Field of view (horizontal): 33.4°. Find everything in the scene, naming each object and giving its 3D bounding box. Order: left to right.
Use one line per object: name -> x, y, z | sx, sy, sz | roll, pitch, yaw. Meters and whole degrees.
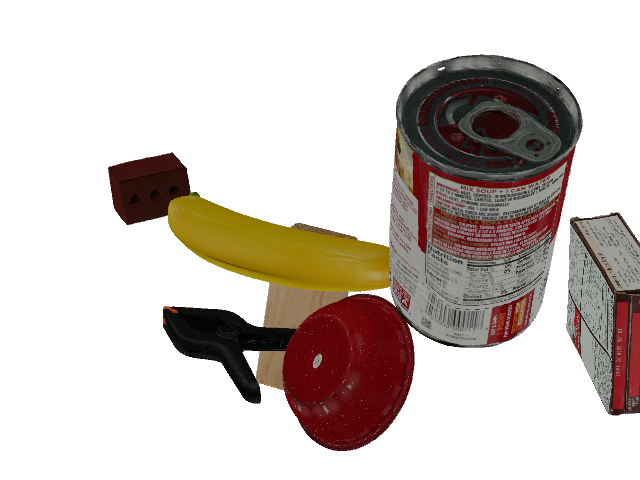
foam brick -> -0.187, -0.057, 1.172 | 0.078, 0.053, 0.051 | -15, 30, -18
clamp -> -0.106, 0.122, 1.235 | 0.210, 0.036, 0.164 | 14, 25, 24
banana -> -0.034, -0.001, 0.698 | 0.198, 0.037, 0.069 | 19, 37, 32
wood block -> -0.020, 0.093, 1.432 | 0.090, 0.206, 0.090 | 14, 20, 14
bowl -> 0.014, 0.124, 1.057 | 0.162, 0.162, 0.055 | 0, -18, 45
soup can -> 0.062, -0.012, 0.426 | 0.068, 0.068, 0.102 | 0, -43, 2
pudding box -> 0.191, 0.045, 0.691 | 0.039, 0.090, 0.113 | -5, 26, -2
